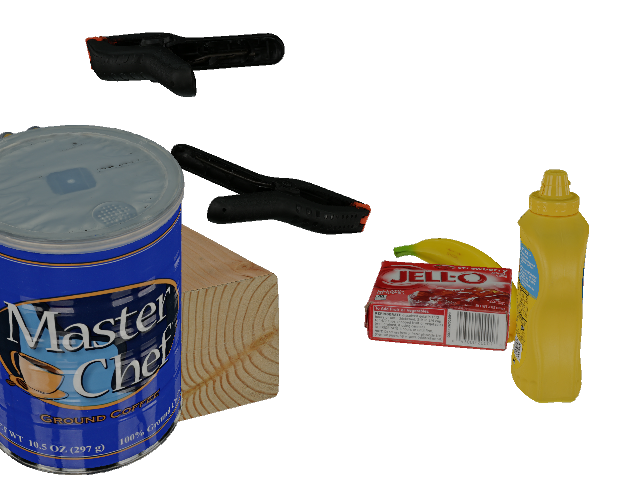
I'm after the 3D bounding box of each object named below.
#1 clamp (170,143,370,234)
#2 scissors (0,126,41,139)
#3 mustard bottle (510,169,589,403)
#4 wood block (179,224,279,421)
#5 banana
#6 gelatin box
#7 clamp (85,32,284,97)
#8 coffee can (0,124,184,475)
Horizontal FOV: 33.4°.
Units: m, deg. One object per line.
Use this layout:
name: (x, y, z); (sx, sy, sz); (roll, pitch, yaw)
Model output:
clamp: (-0.042, -0.038, 1.071); (0.209, 0.036, 0.165); (14, 20, -20)
scissors: (-0.250, -0.034, 1.068); (0.016, 0.201, 0.096); (-26, 27, 22)
mustard bottle: (0.195, 0.034, 0.908); (0.058, 0.192, 0.096); (-1, 18, 2)
wood block: (-0.118, 0.047, 0.776); (0.090, 0.090, 0.206); (-10, 19, -30)
banana: (0.159, 0.043, 1.116); (0.069, 0.037, 0.198); (-36, 39, -13)
gelatin box: (0.078, 0.040, 0.689); (0.089, 0.030, 0.073); (4, 20, 11)
clamp: (-0.116, -0.149, 0.859); (0.172, 0.039, 0.120); (19, 27, 41)
coffee can: (-0.119, 0.029, 0.524); (0.103, 0.140, 0.103); (3, 34, -3)
